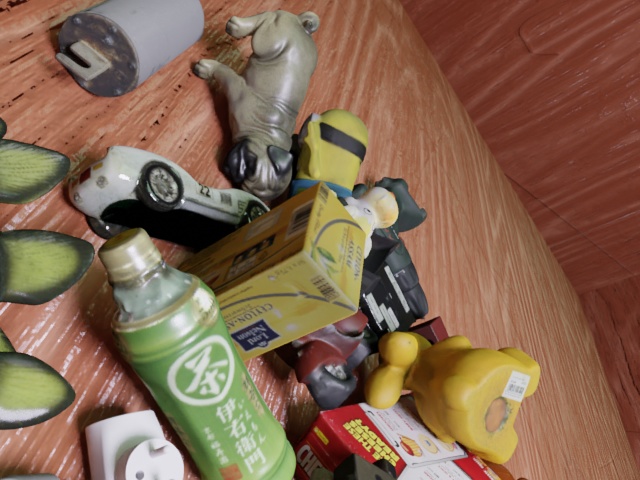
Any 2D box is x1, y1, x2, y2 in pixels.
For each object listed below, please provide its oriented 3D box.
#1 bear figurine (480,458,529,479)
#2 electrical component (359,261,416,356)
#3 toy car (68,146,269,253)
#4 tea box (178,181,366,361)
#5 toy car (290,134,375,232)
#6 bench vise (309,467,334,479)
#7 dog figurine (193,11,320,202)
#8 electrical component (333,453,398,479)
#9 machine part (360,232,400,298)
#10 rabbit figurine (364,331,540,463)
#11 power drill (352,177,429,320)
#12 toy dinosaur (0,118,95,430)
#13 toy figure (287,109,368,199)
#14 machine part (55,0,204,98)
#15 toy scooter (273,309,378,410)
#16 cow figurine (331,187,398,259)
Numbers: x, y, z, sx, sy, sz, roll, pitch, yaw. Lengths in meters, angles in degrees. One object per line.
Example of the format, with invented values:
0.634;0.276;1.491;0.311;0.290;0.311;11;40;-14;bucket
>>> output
0.241;0.372;0.712;0.195;0.120;0.132;49;33;-35;bear figurine
0.067;0.088;0.722;0.115;0.058;0.134;63;27;4;electrical component
-0.119;-0.025;0.479;0.201;0.073;0.056;20;50;-54;toy car
-0.051;0.036;0.439;0.068;0.170;0.098;48;32;-24;tea box
0.013;-0.063;0.748;0.202;0.053;0.089;53;26;0;toy car
-0.018;0.273;0.346;0.223;0.129;0.241;55;32;-21;bench vise
-0.047;-0.155;0.629;0.121;0.172;0.191;5;54;-47;dog figurine
0.040;0.206;0.394;0.078;0.045;0.102;34;18;-22;electrical component
0.045;0.029;0.650;0.139;0.084;0.039;-32;136;-53;machine part
0.121;0.155;0.592;0.162;0.173;0.121;13;96;-33;rabbit figurine
0.119;-0.005;0.888;0.232;0.086;0.207;54;36;-12;power drill
-0.220;-0.006;0.264;0.198;0.105;0.471;28;51;-59;toy dinosaur
0.007;-0.072;0.666;0.089;0.082;0.180;10;83;-20;toy figure
-0.179;-0.206;0.535;0.079;0.079;0.243;51;28;-23;machine part
-0.009;0.090;0.561;0.135;0.075;0.184;45;13;6;toy scooter
-0.001;-0.004;0.565;0.068;0.167;0.098;61;25;-16;cow figurine
